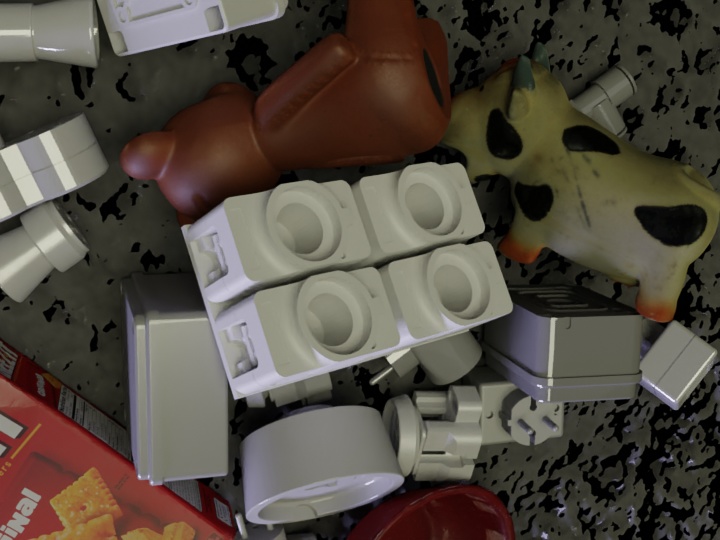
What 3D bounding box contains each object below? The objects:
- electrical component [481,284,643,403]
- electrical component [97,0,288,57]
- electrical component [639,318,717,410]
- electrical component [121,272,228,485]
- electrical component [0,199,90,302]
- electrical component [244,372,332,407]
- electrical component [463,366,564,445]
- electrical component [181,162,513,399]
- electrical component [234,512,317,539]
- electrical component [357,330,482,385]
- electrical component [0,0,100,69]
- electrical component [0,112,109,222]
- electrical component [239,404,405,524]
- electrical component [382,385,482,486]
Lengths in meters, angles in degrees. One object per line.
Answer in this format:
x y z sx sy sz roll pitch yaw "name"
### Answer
0.137 0.048 0.741 0.078 0.113 0.057 -1 100 -14 "electrical component"
-0.108 -0.187 0.622 0.056 0.109 0.108 -32 113 -43 "electrical component"
0.216 0.059 0.790 0.076 0.083 0.047 38 92 19 "electrical component"
-0.118 0.064 0.683 0.056 0.109 0.108 -3 104 -16 "electrical component"
-0.205 -0.013 0.676 0.055 0.045 0.045 -36 109 -4 "electrical component"
-0.056 0.059 0.724 0.057 0.058 0.078 -17 119 -9 "electrical component"
0.116 0.101 0.767 0.066 0.077 0.047 -4 104 -14 "electrical component"
0.000 0.000 0.656 0.186 0.060 0.105 -13 81 -38 "electrical component"
-0.067 0.204 0.762 0.077 0.044 0.079 -17 107 -10 "electrical component"
0.033 0.048 0.751 0.079 0.044 0.077 -37 109 -3 "electrical component"
-0.193 -0.144 0.651 0.065 0.044 0.044 -3 104 -9 "electrical component"
-0.232 -0.067 0.652 0.138 0.052 0.073 -25 108 -7 "electrical component"
-0.030 0.126 0.725 0.108 0.108 0.060 -10 66 -12 "electrical component"
0.048 0.117 0.763 0.057 0.058 0.078 3 124 -14 "electrical component"
